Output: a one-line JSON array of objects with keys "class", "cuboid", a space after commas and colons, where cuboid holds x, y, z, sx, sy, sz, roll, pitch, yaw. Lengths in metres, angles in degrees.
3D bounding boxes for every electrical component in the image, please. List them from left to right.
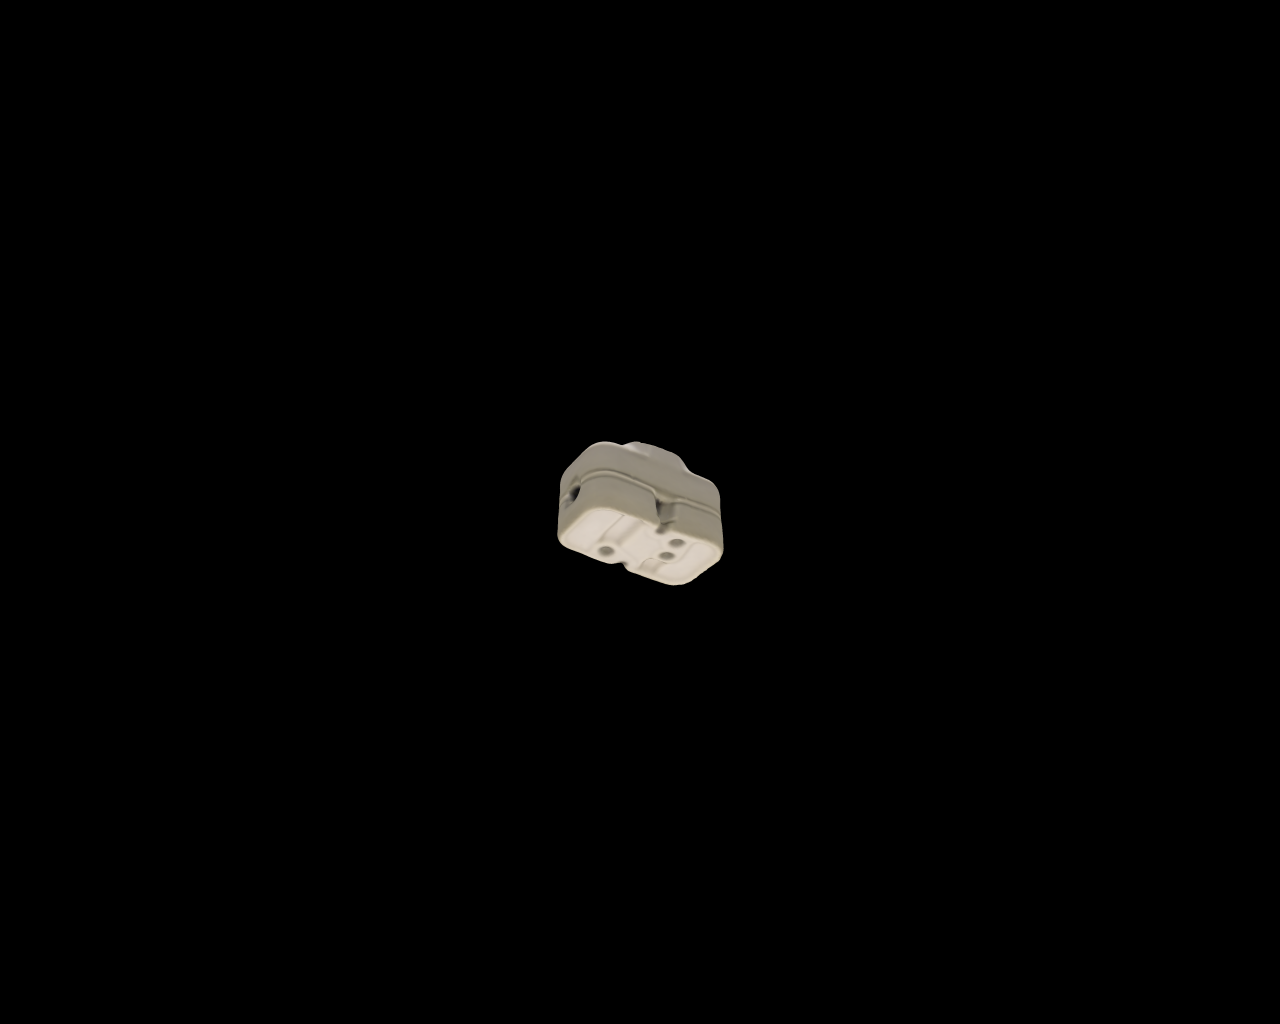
[{"class": "electrical component", "cuboid": [0.001, -0.003, 0.650, 0.095, 0.059, 0.053, 21, -40, -26]}]
